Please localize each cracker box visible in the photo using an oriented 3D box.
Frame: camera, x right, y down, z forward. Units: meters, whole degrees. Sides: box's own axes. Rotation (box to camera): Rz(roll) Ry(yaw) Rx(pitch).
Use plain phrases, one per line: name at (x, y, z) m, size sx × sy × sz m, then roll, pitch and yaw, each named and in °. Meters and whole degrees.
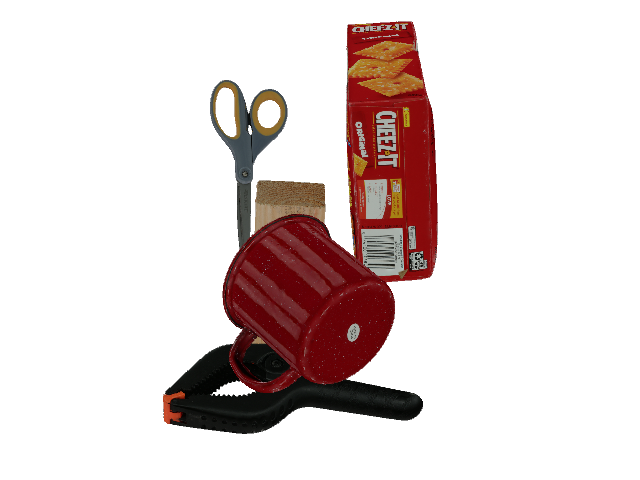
cracker box at (0.061, -0.085, 0.942) m, size 0.072 × 0.164 × 0.213 m, roll -3°, pitch 27°, yaw 4°

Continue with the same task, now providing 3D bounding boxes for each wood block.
wood block at (-0.044, 0.034, 1.401) m, size 0.090 × 0.206 × 0.091 m, roll 3°, pitch 23°, yaw -2°

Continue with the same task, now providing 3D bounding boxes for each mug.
mug at (-0.013, 0.050, 0.708) m, size 0.082 × 0.117 × 0.093 m, roll 38°, pitch -6°, yaw 40°

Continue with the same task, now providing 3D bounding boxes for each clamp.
clamp at (-0.028, 0.121, 0.906) m, size 0.209 × 0.036 × 0.165 m, roll -18°, pitch 41°, yaw -27°

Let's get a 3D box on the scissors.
scissors at (-0.068, -0.084, 1.184) m, size 0.096 × 0.202 × 0.016 m, roll -14°, pitch -5°, yaw -15°
